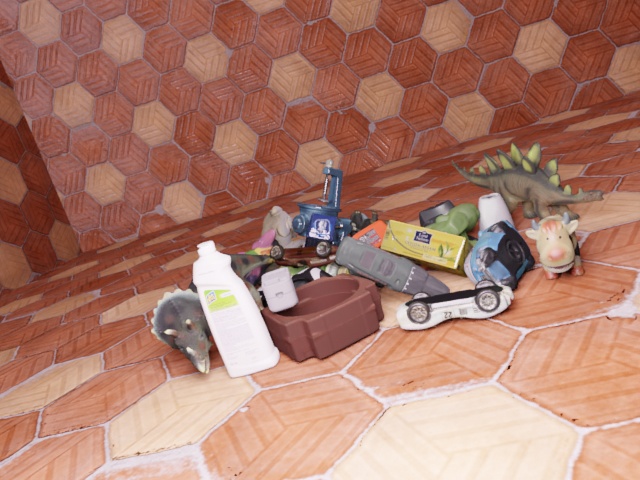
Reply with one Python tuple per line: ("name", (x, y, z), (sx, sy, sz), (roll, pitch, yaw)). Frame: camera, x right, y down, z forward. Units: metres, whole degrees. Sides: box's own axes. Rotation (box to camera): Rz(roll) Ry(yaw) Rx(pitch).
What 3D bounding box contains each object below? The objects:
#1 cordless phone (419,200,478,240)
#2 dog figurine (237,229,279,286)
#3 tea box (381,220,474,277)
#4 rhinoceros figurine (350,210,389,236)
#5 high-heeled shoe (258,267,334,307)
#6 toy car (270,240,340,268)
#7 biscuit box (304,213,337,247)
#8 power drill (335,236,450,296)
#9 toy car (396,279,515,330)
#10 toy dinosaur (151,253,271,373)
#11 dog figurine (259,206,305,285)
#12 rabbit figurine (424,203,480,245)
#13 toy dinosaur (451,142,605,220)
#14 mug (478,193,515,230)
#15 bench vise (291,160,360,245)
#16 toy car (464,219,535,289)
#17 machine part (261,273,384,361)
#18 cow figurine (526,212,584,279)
("cordless phone", (0.352, -0.030, 1.361), (0.146, 0.088, 0.184), (-22, 25, -24))
("dog figurine", (-0.177, 0.072, 1.362), (0.219, 0.108, 0.192), (-38, 14, 12))
("tea box", (0.224, 0.018, 1.115), (0.170, 0.068, 0.098), (15, -6, 30))
("rhinoceros figurine", (0.131, -0.029, 1.556), (0.073, 0.112, 0.191), (-3, 17, -31))
("high-heeled shoe", (-0.059, 0.131, 1.205), (0.145, 0.086, 0.249), (-37, 21, -32))
("toy car", (-0.024, 0.039, 1.244), (0.202, 0.053, 0.089), (-3, -22, 36))
("biscuit box", (-0.003, -0.004, 1.287), (0.063, 0.059, 0.202), (11, -15, -2))
("power drill", (0.136, 0.066, 1.102), (0.232, 0.086, 0.207), (24, 3, -4))
("toy car", (0.233, 0.114, 0.933), (0.202, 0.056, 0.073), (-12, 8, 17))
("toy dinosaur", (-0.216, 0.108, 1.134), (0.131, 0.191, 0.405), (-2, 41, 22))
("dog figurine", (-0.146, 0.017, 1.481), (0.190, 0.172, 0.121), (-41, 29, -13))
("rabbit figurine", (0.309, -0.014, 1.236), (0.159, 0.121, 0.170), (-33, 10, 47))
("toy dinosaur", (0.483, -0.136, 1.322), (0.105, 0.198, 0.472), (-20, 15, -23))
("mug", (0.419, -0.059, 1.284), (0.081, 0.107, 0.109), (-10, 17, 24))
("bench vise", (0.028, -0.092, 1.449), (0.223, 0.240, 0.129), (4, 7, -33))
("toy car", (0.331, 0.043, 1.028), (0.162, 0.109, 0.103), (-45, 5, -41))
("machine part", (0.005, 0.145, 1.034), (0.201, 0.087, 0.202), (-23, 12, -22))
("cow figurine", (0.429, 0.003, 0.973), (0.086, 0.127, 0.195), (-15, 10, 25))
